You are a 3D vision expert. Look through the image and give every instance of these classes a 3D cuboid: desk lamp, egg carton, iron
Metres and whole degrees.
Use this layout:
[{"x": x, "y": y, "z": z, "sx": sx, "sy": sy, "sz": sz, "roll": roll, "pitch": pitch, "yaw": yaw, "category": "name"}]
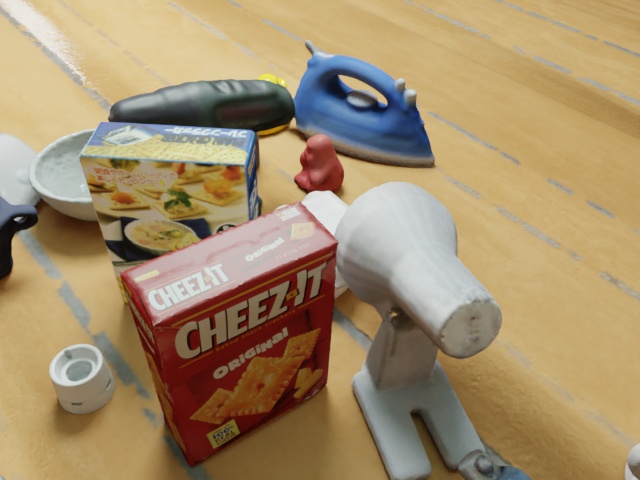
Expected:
[{"x": 0.092, "y": 0.080, "z": 0.537, "sx": 0.118, "sy": 0.214, "sz": 0.202, "roll": -11, "pitch": 45, "yaw": -15, "category": "desk lamp"}, {"x": 0.007, "y": 0.003, "z": 0.718, "sx": 0.107, "sy": 0.069, "sz": 0.150, "roll": -27, "pitch": 51, "yaw": -28, "category": "egg carton"}, {"x": 0.072, "y": -0.218, "z": 0.901, "sx": 0.257, "sy": 0.141, "sz": 0.119, "roll": 23, "pitch": 47, "yaw": 20, "category": "iron"}]

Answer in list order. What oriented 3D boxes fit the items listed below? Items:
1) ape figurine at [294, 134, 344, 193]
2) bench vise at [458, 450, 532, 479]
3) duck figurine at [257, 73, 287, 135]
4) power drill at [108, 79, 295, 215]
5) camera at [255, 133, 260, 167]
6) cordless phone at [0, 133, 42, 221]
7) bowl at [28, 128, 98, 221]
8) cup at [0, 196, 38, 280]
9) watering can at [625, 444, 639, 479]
[{"x": -0.002, "y": -0.111, "z": 0.820, "sx": 0.076, "sy": 0.092, "sz": 0.078, "roll": 7, "pitch": 44, "yaw": 4, "category": "ape figurine"}, {"x": 0.188, "y": 0.221, "z": 0.390, "sx": 0.207, "sy": 0.220, "sz": 0.122, "roll": 21, "pitch": 46, "yaw": 18, "category": "bench vise"}, {"x": -0.091, "y": -0.229, "z": 0.942, "sx": 0.077, "sy": 0.086, "sz": 0.105, "roll": 31, "pitch": 50, "yaw": 26, "category": "duck figurine"}, {"x": -0.136, "y": -0.107, "z": 0.722, "sx": 0.230, "sy": 0.208, "sz": 0.075, "roll": -27, "pitch": 51, "yaw": -28, "category": "power drill"}, {"x": -0.169, "y": -0.179, "z": 0.874, "sx": 0.143, "sy": 0.101, "sz": 0.136, "roll": -5, "pitch": 44, "yaw": -9, "category": "camera"}, {"x": -0.427, "y": -0.108, "z": 0.721, "sx": 0.094, "sy": 0.185, "sz": 0.147, "roll": 11, "pitch": 44, "yaw": 8, "category": "cordless phone"}, {"x": -0.297, "y": -0.078, "z": 0.779, "sx": 0.167, "sy": 0.075, "sz": 0.167, "roll": 2, "pitch": 44, "yaw": -2, "category": "bowl"}, {"x": -0.387, "y": 0.001, "z": 0.675, "sx": 0.118, "sy": 0.095, "sz": 0.091, "roll": -12, "pitch": 46, "yaw": -16, "category": "cup"}, {"x": 0.348, "y": 0.169, "z": 0.474, "sx": 0.173, "sy": 0.194, "sz": 0.100, "roll": -18, "pitch": 47, "yaw": -21, "category": "watering can"}]
